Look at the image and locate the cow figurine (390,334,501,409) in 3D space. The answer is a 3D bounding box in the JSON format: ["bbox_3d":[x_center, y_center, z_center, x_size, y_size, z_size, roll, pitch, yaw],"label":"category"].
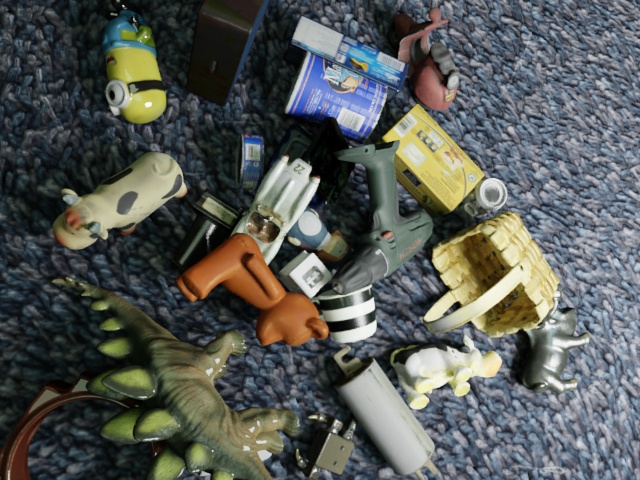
[{"bbox_3d":[0.202,0.199,0.867,0.167,0.098,0.068,-11,129,-17],"label":"cow figurine"}]

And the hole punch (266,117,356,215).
[{"bbox_3d":[-0.012,-0.120,0.852,0.115,0.092,0.142,56,46,-41],"label":"hole punch"}]

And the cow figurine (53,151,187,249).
[{"bbox_3d":[-0.281,-0.054,0.756,0.195,0.127,0.085,-38,89,-18],"label":"cow figurine"}]

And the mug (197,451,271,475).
[{"bbox_3d":[-0.118,0.286,0.760,0.107,0.110,0.080,1,85,-25],"label":"mug"}]

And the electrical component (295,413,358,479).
[{"bbox_3d":[0.008,0.312,0.818,0.078,0.045,0.102,30,77,-37],"label":"electrical component"}]

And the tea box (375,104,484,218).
[{"bbox_3d":[0.181,-0.132,0.913,0.098,0.068,0.169,-44,94,-16],"label":"tea box"}]

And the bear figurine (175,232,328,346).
[{"bbox_3d":[-0.092,0.091,0.757,0.132,0.120,0.195,-39,99,-22],"label":"bear figurine"}]

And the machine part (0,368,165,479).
[{"bbox_3d":[-0.310,0.293,0.718,0.201,0.087,0.201,31,74,-8],"label":"machine part"}]

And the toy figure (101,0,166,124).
[{"bbox_3d":[-0.282,-0.267,0.812,0.089,0.082,0.180,-3,80,-12],"label":"toy figure"}]

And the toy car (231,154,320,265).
[{"bbox_3d":[-0.073,-0.033,0.795,0.073,0.056,0.201,35,115,1],"label":"toy car"}]

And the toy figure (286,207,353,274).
[{"bbox_3d":[-0.003,-0.001,0.855,0.154,0.058,0.064,37,94,-8],"label":"toy figure"}]

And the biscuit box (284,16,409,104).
[{"bbox_3d":[0.045,-0.300,0.907,0.203,0.063,0.059,21,76,-11],"label":"biscuit box"}]

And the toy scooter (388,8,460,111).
[{"bbox_3d":[0.186,-0.313,0.907,0.075,0.135,0.183,-28,90,-18],"label":"toy scooter"}]

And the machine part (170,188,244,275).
[{"bbox_3d":[-0.179,-0.006,0.822,0.084,0.039,0.139,31,73,-17],"label":"machine part"}]

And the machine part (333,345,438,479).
[{"bbox_3d":[0.098,0.270,0.828,0.079,0.079,0.243,-37,92,-16],"label":"machine part"}]

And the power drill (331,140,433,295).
[{"bbox_3d":[0.083,-0.044,0.821,0.232,0.086,0.207,-21,96,-41],"label":"power drill"}]

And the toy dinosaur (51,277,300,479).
[{"bbox_3d":[-0.187,0.187,0.703,0.198,0.105,0.472,-12,43,-47],"label":"toy dinosaur"}]

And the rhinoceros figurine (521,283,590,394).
[{"bbox_3d":[0.391,0.168,0.924,0.112,0.073,0.190,14,80,-1],"label":"rhinoceros figurine"}]

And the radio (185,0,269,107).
[{"bbox_3d":[-0.132,-0.301,0.778,0.073,0.229,0.131,23,73,-14],"label":"radio"}]
